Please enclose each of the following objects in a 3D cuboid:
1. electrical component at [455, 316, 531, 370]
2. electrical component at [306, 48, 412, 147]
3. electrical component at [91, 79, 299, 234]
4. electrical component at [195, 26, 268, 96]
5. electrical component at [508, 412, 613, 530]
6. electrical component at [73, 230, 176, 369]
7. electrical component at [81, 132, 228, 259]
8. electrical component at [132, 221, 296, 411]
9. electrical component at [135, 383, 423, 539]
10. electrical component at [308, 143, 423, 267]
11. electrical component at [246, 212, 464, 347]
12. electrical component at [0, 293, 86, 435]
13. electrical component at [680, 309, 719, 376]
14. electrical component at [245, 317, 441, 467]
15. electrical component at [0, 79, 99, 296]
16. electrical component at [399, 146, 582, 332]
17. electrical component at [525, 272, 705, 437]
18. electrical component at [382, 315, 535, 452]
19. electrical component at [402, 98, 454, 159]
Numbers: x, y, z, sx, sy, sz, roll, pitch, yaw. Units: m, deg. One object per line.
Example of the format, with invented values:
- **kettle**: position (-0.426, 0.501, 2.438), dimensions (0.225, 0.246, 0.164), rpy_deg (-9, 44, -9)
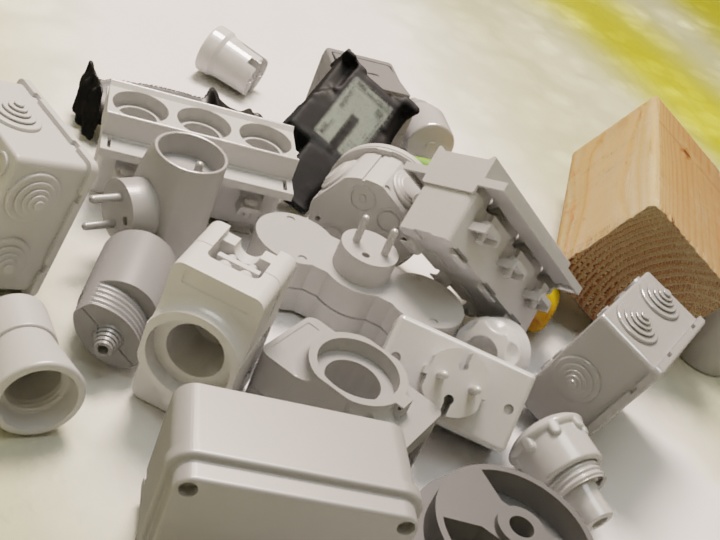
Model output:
- **electrical component**: position (0.086, 0.050, 0.668), dimensions (0.043, 0.043, 0.062), rpy_deg (40, 16, 23)
- **electrical component**: position (-0.002, -0.138, 0.865), dimensions (0.062, 0.061, 0.096), rpy_deg (10, 35, -22)
- **electrical component**: position (-0.108, -0.071, 0.696), dimensions (0.121, 0.063, 0.078), rpy_deg (13, 34, -18)
- **electrical component**: position (-0.102, -0.166, 0.862), dimensions (0.046, 0.040, 0.040), rpy_deg (34, 33, 3)
- **electrical component**: position (0.115, 0.113, 0.594), dimensions (0.048, 0.048, 0.062), rpy_deg (-3, 48, -36)
- **electrical component**: position (-0.127, 0.018, 0.574), dimensions (0.043, 0.043, 0.081), rpy_deg (19, 33, -9)
- **electrical component**: position (-0.123, -0.036, 0.622), dimensions (0.079, 0.077, 0.043), rpy_deg (-8, 45, -41)
- **electrical component**: position (-0.076, 0.031, 0.544), dimensions (0.050, 0.089, 0.055), rpy_deg (26, 32, 3)
- **electrical component**: position (-0.037, 0.105, 0.474), dimensions (0.113, 0.078, 0.057), rpy_deg (14, 31, -16)
- **electrical component**: position (0.009, -0.039, 0.713), dimensions (0.080, 0.080, 0.051), rpy_deg (28, 37, 6)
- **electrical component**: position (0.000, 0.000, 0.654), dimensions (0.138, 0.073, 0.052), rpy_deg (26, 32, 2)
- **electrical component**: position (-0.162, 0.042, 0.520), dimensions (0.044, 0.044, 0.065), rpy_deg (1, 34, -32)
- **electrical component**: position (0.266, 0.033, 0.774), dimensions (0.043, 0.081, 0.043), rpy_deg (17, 33, -11)
- **electrical component**: position (-0.010, 0.071, 0.561), dimensions (0.089, 0.055, 0.050), rpy_deg (35, 34, 16)
- **electrical component**: position (-0.195, -0.046, 0.572), dimensions (0.048, 0.099, 0.099), rpy_deg (4, 36, -51)
- **electrical component**: position (0.079, -0.015, 0.681), dimensions (0.079, 0.063, 0.121), rpy_deg (18, -20, 42)
- **electrical component**: position (0.151, 0.054, 0.653), dimensions (0.048, 0.099, 0.100), rpy_deg (47, 37, 10)
- **electrical component**: position (0.051, 0.062, 0.589), dimensions (0.083, 0.047, 0.075), rpy_deg (25, -7, 1)
- **electrical component**: position (0.052, -0.119, 0.892), dimensions (0.040, 0.040, 0.078), rpy_deg (11, 34, -20)
